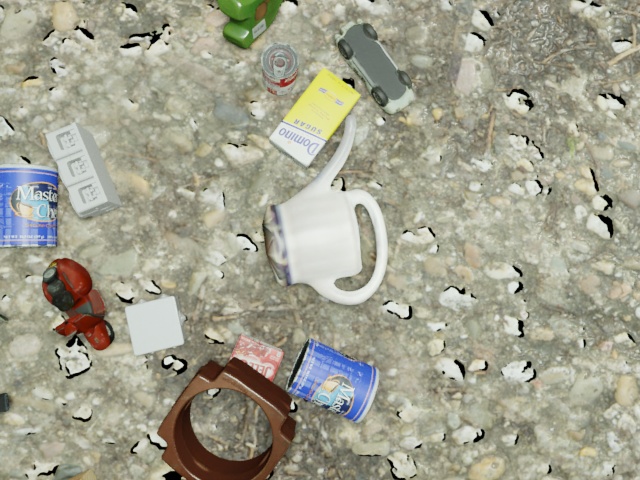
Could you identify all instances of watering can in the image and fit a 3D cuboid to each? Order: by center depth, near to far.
[{"bbox_3d":[0.003,-0.048,0.949,0.224,0.103,0.349,-10,86,-6],"label":"watering can"}]
